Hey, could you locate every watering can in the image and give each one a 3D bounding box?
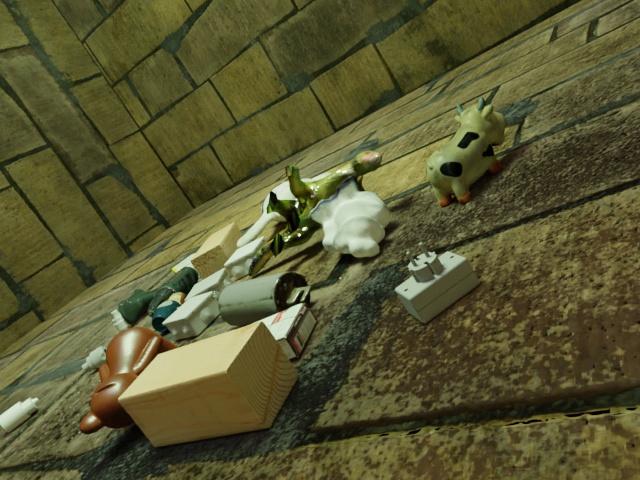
[{"bbox_3d":[-0.112,-0.090,1.460,0.351,0.103,0.224,-37,14,-17],"label":"watering can"}]

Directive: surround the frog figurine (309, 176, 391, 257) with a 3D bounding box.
[{"bbox_3d":[0.070,-0.020,0.928,0.138,0.120,0.162,-26,48,-14],"label":"frog figurine"}]

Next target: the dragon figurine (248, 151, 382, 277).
[{"bbox_3d":[0.003,-0.056,1.105,0.244,0.124,0.402,-10,-28,-35],"label":"dragon figurine"}]
